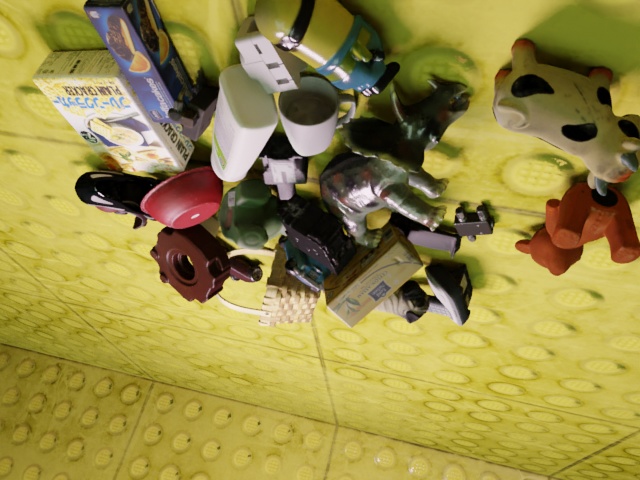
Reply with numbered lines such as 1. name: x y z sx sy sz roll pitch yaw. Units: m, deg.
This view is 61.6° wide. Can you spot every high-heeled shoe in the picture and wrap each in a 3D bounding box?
1. high-heeled shoe: -0.320 -0.084 0.989 0.248 0.086 0.145 2 177 -33

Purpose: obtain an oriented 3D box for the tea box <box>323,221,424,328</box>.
1. tea box: 0.088 0.059 0.934 0.068 0.098 0.169 41 107 -18

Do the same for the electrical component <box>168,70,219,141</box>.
1. electrical component: -0.180 -0.193 0.781 0.045 0.102 0.078 28 142 -5

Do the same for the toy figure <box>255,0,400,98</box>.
1. toy figure: 0.009 -0.232 0.621 0.180 0.089 0.082 35 139 -26

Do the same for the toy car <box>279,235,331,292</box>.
1. toy car: -0.010 0.020 1.041 0.109 0.162 0.103 39 106 -21

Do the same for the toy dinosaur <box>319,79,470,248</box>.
1. toy dinosaur: 0.069 -0.087 0.824 0.192 0.131 0.405 37 150 -14

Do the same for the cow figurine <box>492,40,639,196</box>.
1. cow figurine: 0.292 -0.134 0.611 0.195 0.127 0.085 20 154 -3

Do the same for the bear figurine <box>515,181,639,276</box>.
1. bear figurine: 0.376 0.005 0.812 0.120 0.132 0.195 18 145 3

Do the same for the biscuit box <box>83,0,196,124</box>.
1. biscuit box: -0.238 -0.251 0.743 0.063 0.059 0.202 7 150 17

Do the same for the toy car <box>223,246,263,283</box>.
1. toy car: -0.222 0.046 1.258 0.089 0.053 0.202 0 152 46

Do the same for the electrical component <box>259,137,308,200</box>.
1. electrical component: -0.055 -0.117 0.882 0.075 0.048 0.119 -1 151 7

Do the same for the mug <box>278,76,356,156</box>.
1. mug: -0.005 -0.171 0.761 0.110 0.081 0.107 -20 161 -10

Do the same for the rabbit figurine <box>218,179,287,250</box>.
1. rabbit figurine: -0.093 -0.032 0.991 0.170 0.121 0.159 4 169 -28

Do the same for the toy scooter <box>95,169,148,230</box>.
1. toy scooter: -0.403 -0.074 1.124 0.184 0.075 0.135 21 153 -17

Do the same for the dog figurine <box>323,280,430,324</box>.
1. dog figurine: 0.115 0.092 1.084 0.190 0.172 0.121 23 109 -10

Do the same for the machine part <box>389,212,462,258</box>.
1. machine part: 0.187 -0.011 0.968 0.139 0.039 0.084 17 146 2

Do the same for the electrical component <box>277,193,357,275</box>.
1. electrical component: -0.002 -0.003 0.912 0.115 0.058 0.134 35 165 32

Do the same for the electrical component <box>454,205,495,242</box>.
1. electrical component: 0.265 -0.027 0.916 0.063 0.021 0.093 -3 145 30

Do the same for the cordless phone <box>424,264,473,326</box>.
1. cordless phone: 0.215 0.105 1.113 0.184 0.089 0.146 5 150 28

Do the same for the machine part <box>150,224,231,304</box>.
1. machine part: -0.264 0.045 1.090 0.180 0.056 0.179 17 125 26
